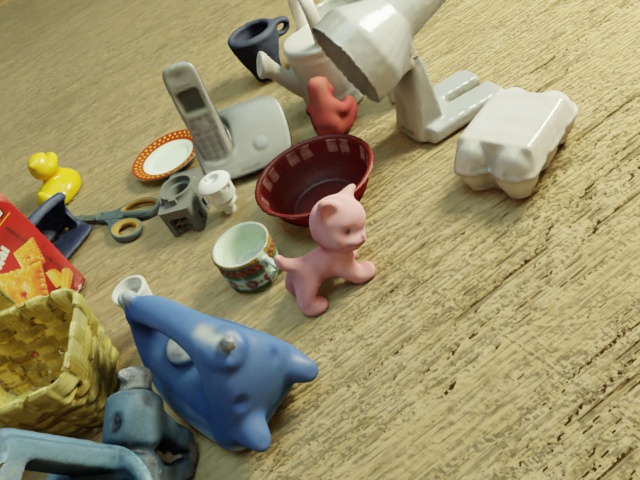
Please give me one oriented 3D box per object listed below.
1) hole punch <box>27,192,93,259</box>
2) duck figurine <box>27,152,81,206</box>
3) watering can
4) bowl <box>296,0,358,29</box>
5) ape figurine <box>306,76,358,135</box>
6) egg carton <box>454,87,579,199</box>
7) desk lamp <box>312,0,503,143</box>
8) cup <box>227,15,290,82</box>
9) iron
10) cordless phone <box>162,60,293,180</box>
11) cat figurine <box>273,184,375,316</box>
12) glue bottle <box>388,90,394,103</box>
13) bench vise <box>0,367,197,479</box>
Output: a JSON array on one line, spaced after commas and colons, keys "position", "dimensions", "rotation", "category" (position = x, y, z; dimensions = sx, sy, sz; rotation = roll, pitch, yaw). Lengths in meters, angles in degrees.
[{"position": [-0.428, -0.014, 0.877], "dimensions": [0.100, 0.091, 0.109], "rotation": [6, 51, 31], "category": "hole punch"}, {"position": [-0.473, -0.109, 0.998], "dimensions": [0.077, 0.086, 0.104], "rotation": [-13, 44, 15], "category": "duck figurine"}, {"position": [-0.011, -0.288, 0.866], "dimensions": [0.173, 0.195, 0.100], "rotation": [-43, 44, -17], "category": "watering can"}, {"position": [0.047, -0.367, 1.006], "dimensions": [0.167, 0.075, 0.167], "rotation": [-14, 43, 14], "category": "bowl"}, {"position": [0.010, -0.200, 0.845], "dimensions": [0.077, 0.092, 0.076], "rotation": [9, 52, 33], "category": "ape figurine"}, {"position": [0.228, -0.118, 0.672], "dimensions": [0.107, 0.070, 0.150], "rotation": [18, 58, 38], "category": "egg carton"}, {"position": [0.114, -0.234, 0.736], "dimensions": [0.203, 0.214, 0.117], "rotation": [-33, 42, -7], "category": "desk lamp"}, {"position": [-0.097, -0.345, 1.040], "dimensions": [0.118, 0.095, 0.091], "rotation": [-31, 42, -5], "category": "cup"}, {"position": [-0.136, 0.103, 0.577], "dimensions": [0.257, 0.142, 0.119], "rotation": [15, 56, 37], "category": "iron"}, {"position": [-0.132, -0.183, 0.828], "dimensions": [0.147, 0.185, 0.094], "rotation": [-20, 42, 7], "category": "cordless phone"}, {"position": [0.006, 0.002, 0.625], "dimensions": [0.128, 0.118, 0.067], "rotation": [-36, 43, -10], "category": "cat figurine"}, {"position": [0.101, -0.289, 0.828], "dimensions": [0.037, 0.174, 0.078], "rotation": [-2, 47, 25], "category": "glue bottle"}, {"position": [-0.195, 0.189, 0.461], "dimensions": [0.121, 0.220, 0.207], "rotation": [-25, 42, 1], "category": "bench vise"}]
